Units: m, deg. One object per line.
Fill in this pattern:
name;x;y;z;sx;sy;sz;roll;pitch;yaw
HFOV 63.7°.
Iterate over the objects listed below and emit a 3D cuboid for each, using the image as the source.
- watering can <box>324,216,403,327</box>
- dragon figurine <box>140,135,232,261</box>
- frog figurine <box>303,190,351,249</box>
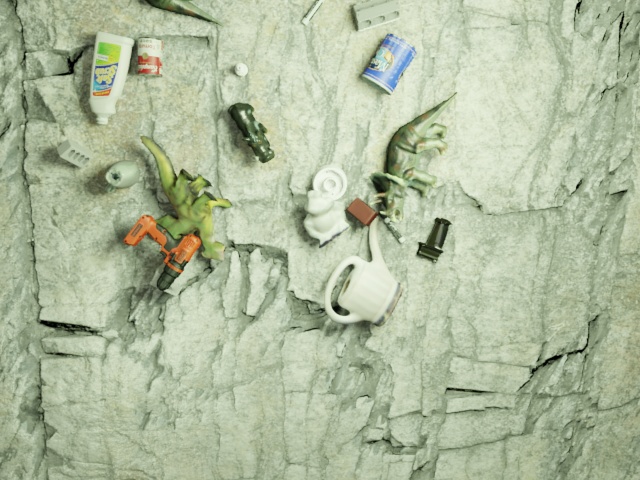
watering can;0.159;0.117;1.582;0.223;0.104;0.348;31;88;-8
dragon figurine;-0.423;-0.094;1.525;0.409;0.124;0.240;41;105;-7
frog figurine;0.005;-0.077;1.529;0.136;0.125;0.158;-28;102;27
